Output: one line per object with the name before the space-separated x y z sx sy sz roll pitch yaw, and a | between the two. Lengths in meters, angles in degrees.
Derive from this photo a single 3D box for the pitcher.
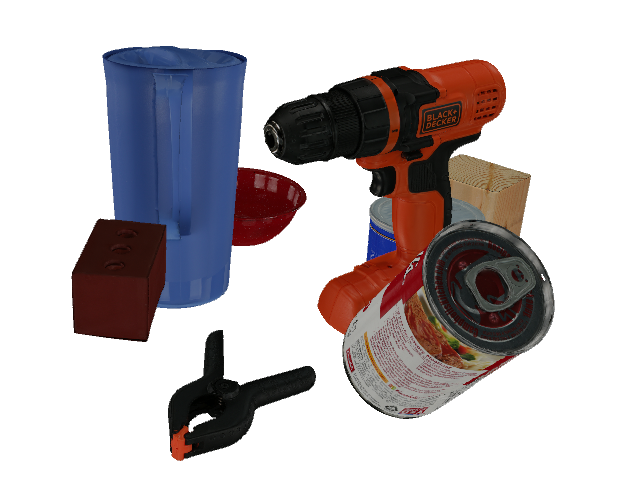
pitcher | -0.140 -0.059 1.018 0.145 0.243 0.148 16 23 37

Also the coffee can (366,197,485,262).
coffee can | 0.090 0.039 0.969 0.103 0.140 0.103 3 22 -1

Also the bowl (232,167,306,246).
bowl | -0.100 -0.037 1.318 0.162 0.055 0.162 4 25 -2

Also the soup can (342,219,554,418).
soup can | 0.060 0.042 0.529 0.068 0.068 0.102 0 -26 -23

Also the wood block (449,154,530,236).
wood block | 0.159 0.021 1.182 0.090 0.206 0.090 20 26 30

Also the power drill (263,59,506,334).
power drill | 0.042 -0.026 0.736 0.184 0.188 0.057 -15 37 -28

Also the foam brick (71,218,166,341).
foam brick | -0.140 0.027 0.751 0.053 0.051 0.078 6 30 -1

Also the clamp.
clamp | -0.097 0.144 1.018 0.120 0.039 0.171 20 31 30
